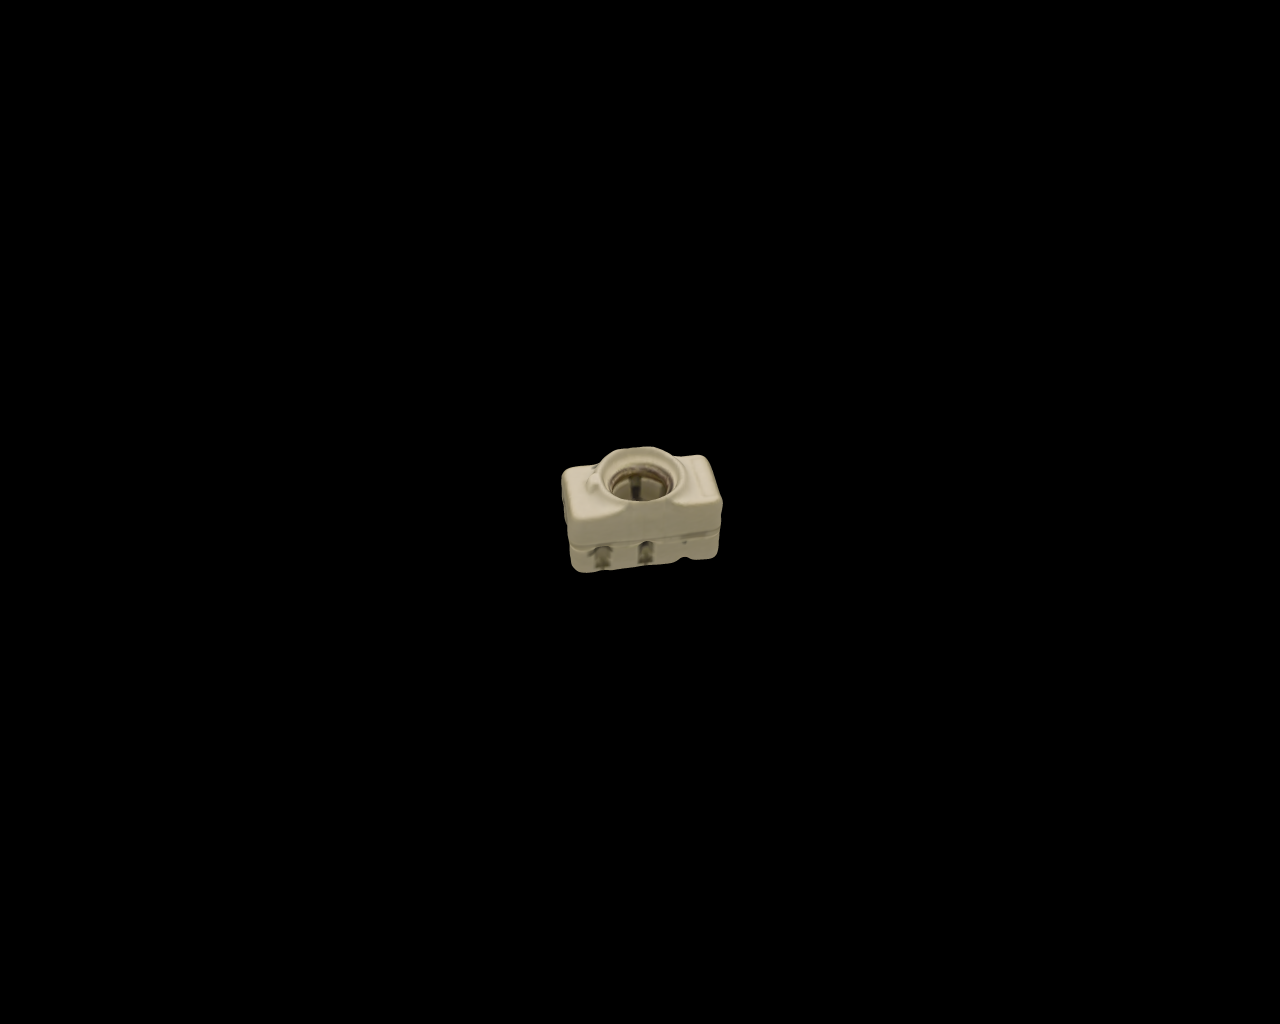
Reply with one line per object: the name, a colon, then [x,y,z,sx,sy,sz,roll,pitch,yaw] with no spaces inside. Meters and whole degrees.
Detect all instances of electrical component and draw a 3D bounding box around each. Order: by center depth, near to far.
electrical component: [0.001,-0.003,0.650,0.089,0.055,0.050,-6,43,-7]
